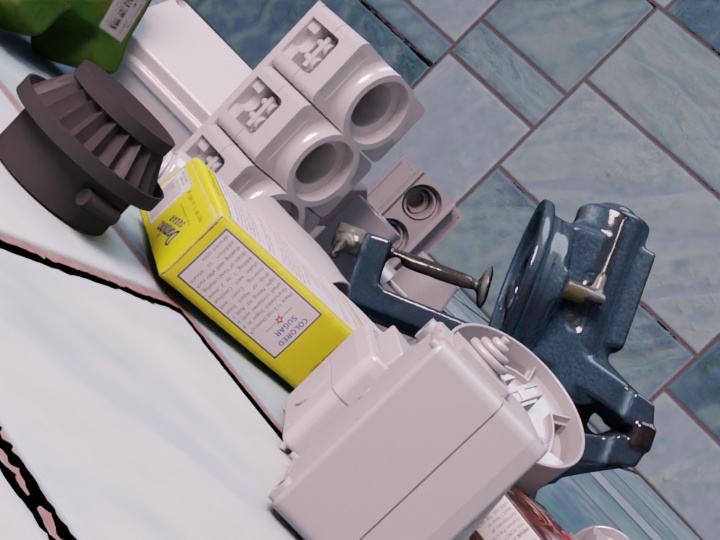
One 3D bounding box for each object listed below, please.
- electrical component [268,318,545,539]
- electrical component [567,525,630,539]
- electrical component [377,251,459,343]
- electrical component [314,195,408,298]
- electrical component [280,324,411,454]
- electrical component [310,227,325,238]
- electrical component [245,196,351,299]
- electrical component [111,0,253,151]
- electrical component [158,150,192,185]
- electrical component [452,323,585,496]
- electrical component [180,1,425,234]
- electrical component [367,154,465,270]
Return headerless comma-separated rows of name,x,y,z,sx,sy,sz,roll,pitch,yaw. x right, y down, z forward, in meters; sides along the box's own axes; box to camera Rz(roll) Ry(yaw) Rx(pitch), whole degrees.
electrical component,0.024,0.064,0.385,0.061,0.096,0.061,46,5,-1
electrical component,0.154,0.192,0.686,0.066,0.048,0.055,46,13,5
electrical component,0.037,0.023,0.897,0.043,0.077,0.079,44,5,-13
electrical component,0.000,0.000,0.783,0.079,0.077,0.043,46,5,2
electrical component,0.020,0.075,0.461,0.096,0.061,0.061,44,5,-9
electrical component,-0.071,-0.079,0.949,0.078,0.057,0.113,49,7,38
electrical component,-0.039,0.002,0.652,0.077,0.044,0.079,48,6,26
electrical component,-0.121,-0.124,0.739,0.113,0.057,0.078,46,38,3
electrical component,-0.109,-0.053,0.591,0.061,0.035,0.035,40,7,-21
electrical component,0.079,0.080,0.609,0.099,0.064,0.099,17,43,-17
electrical component,-0.040,-0.080,0.690,0.061,0.150,0.089,47,5,35
electrical component,0.020,-0.034,0.954,0.079,0.121,0.063,44,3,-16
